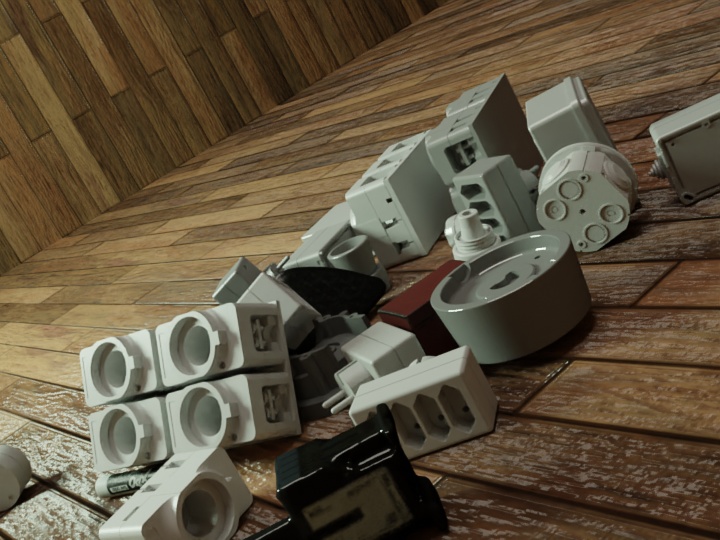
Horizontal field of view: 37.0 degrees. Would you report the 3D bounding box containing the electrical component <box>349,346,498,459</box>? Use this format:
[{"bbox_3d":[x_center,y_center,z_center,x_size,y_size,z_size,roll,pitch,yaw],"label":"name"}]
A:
[{"bbox_3d":[0.046,0.082,0.718,0.083,0.047,0.075,-23,16,20],"label":"electrical component"}]

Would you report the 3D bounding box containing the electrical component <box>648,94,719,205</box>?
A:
[{"bbox_3d":[0.279,-0.100,0.870,0.096,0.061,0.061,-24,16,16],"label":"electrical component"}]

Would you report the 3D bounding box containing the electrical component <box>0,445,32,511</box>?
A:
[{"bbox_3d":[-0.382,0.221,1.011,0.138,0.052,0.073,-26,15,9],"label":"electrical component"}]

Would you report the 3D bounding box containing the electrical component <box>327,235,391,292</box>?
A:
[{"bbox_3d":[0.000,0.000,1.050,0.045,0.055,0.045,-26,16,8],"label":"electrical component"}]

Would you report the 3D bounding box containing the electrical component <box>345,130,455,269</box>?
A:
[{"bbox_3d":[0.048,-0.076,1.149,0.062,0.089,0.150,-20,17,30],"label":"electrical component"}]

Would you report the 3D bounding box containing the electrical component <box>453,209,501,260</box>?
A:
[{"bbox_3d":[0.100,-0.021,0.924,0.048,0.062,0.048,-15,24,7],"label":"electrical component"}]

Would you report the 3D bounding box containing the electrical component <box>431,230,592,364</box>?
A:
[{"bbox_3d":[0.112,0.024,0.764,0.108,0.060,0.108,-26,16,8],"label":"electrical component"}]

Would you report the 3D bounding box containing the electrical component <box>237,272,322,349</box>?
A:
[{"bbox_3d":[-0.081,0.050,0.914,0.076,0.047,0.066,-50,-17,1],"label":"electrical component"}]

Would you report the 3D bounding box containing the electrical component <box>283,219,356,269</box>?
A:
[{"bbox_3d":[-0.036,0.001,1.100,0.061,0.061,0.096,-18,18,33],"label":"electrical component"}]

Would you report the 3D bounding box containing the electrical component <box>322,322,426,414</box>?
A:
[{"bbox_3d":[0.007,0.081,0.790,0.077,0.047,0.066,-33,16,-15],"label":"electrical component"}]

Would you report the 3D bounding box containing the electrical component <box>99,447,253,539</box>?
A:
[{"bbox_3d":[-0.121,0.167,0.732,0.056,0.050,0.089,-16,20,40],"label":"electrical component"}]

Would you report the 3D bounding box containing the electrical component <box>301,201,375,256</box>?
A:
[{"bbox_3d":[-0.004,-0.046,1.219,0.100,0.048,0.099,-17,19,37],"label":"electrical component"}]

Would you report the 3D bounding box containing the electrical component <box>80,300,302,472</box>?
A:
[{"bbox_3d":[-0.144,0.097,0.865,0.186,0.105,0.060,-17,-12,36],"label":"electrical component"}]

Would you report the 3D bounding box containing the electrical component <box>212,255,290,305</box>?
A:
[{"bbox_3d":[-0.086,0.019,1.049,0.075,0.083,0.047,-47,10,16],"label":"electrical component"}]

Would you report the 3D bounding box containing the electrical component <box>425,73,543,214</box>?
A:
[{"bbox_3d":[0.131,-0.122,1.121,0.060,0.105,0.186,-21,17,26],"label":"electrical component"}]

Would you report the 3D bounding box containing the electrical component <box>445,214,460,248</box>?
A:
[{"bbox_3d":[0.113,-0.041,1.025,0.061,0.035,0.035,-15,20,33],"label":"electrical component"}]

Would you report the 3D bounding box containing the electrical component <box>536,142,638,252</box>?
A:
[{"bbox_3d":[0.184,-0.059,0.875,0.080,0.080,0.051,-20,22,28],"label":"electrical component"}]

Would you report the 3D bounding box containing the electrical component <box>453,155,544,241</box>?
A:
[{"bbox_3d":[0.139,-0.066,0.967,0.076,0.083,0.047,-36,17,-25],"label":"electrical component"}]

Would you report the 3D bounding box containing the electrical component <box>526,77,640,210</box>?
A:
[{"bbox_3d":[0.194,-0.105,0.948,0.056,0.108,0.108,-27,15,16],"label":"electrical component"}]
